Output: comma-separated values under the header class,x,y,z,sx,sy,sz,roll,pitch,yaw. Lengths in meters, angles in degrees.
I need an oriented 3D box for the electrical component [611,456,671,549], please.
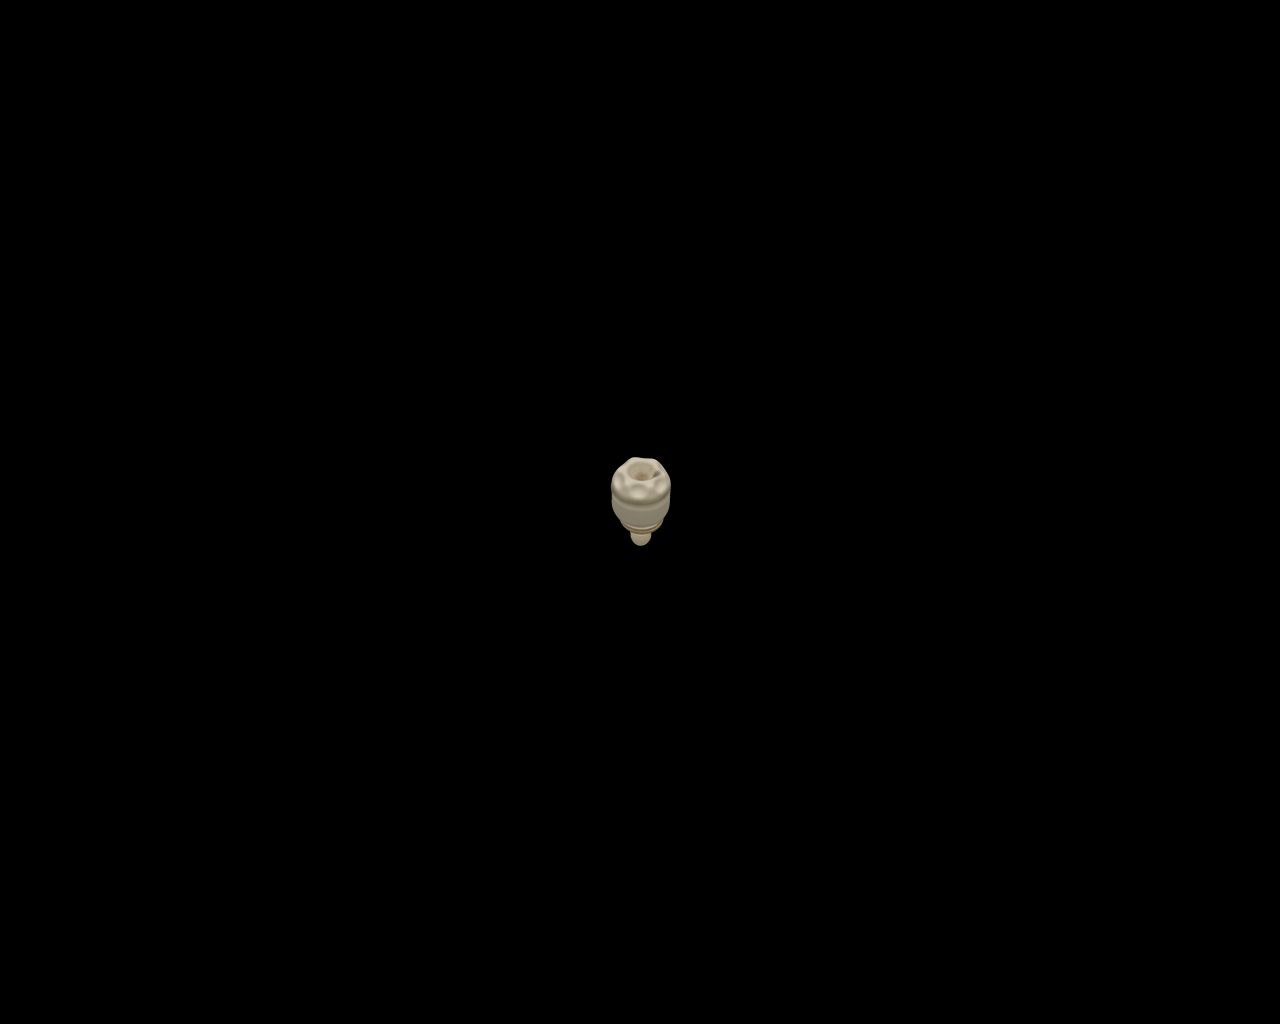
class,x,y,z,sx,sy,sz,roll,pitch,yaw
electrical component,0.001,-0.003,0.650,0.035,0.061,0.035,0,44,0
